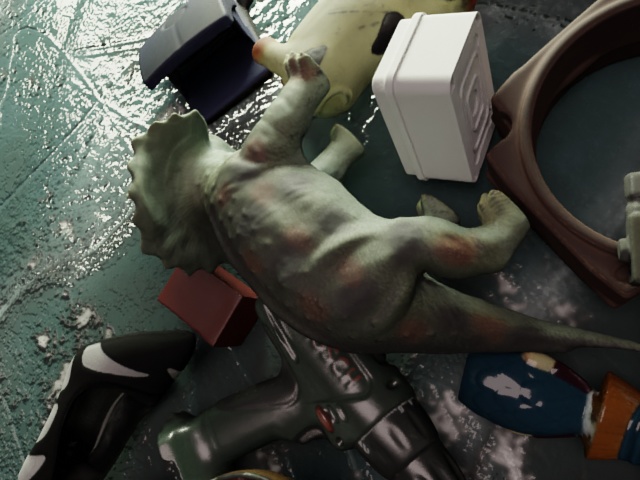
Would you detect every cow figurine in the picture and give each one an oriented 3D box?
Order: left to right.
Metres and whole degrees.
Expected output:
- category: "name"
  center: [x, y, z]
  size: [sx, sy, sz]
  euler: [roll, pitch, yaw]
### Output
- category: "cow figurine"
  center: [0.050, -0.186, 0.467]
  size: [0.195, 0.085, 0.127]
  euler: [-43, 61, 7]

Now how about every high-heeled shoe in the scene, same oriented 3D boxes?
- category: "high-heeled shoe"
  center: [-0.198, 0.181, 0.490]
  size: [0.249, 0.086, 0.145]
  euler: [-32, 50, 32]

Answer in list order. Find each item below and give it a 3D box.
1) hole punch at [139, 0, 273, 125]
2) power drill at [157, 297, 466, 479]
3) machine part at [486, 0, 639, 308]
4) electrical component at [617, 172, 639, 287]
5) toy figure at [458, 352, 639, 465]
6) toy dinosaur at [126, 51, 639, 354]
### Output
- category: "hole punch"
  center: [-0.124, -0.198, 0.541]
  size: [0.142, 0.092, 0.116]
  euler: [-35, 65, 17]
- category: "power drill"
  center: [-0.021, 0.160, 0.433]
  size: [0.207, 0.086, 0.232]
  euler: [-39, 67, 16]
- category: "machine part"
  center: [0.235, -0.067, 0.366]
  size: [0.201, 0.087, 0.201]
  euler: [-41, 66, 11]
- category: "electrical component"
  center: [0.206, 0.005, 0.305]
  size: [0.063, 0.021, 0.094]
  euler: [-4, 81, 22]
- category: "toy figure"
  center: [0.176, 0.114, 0.370]
  size: [0.155, 0.064, 0.058]
  euler: [15, 53, 21]
- category: "toy dinosaur"
  center: [0.004, 0.004, 0.396]
  size: [0.405, 0.131, 0.192]
  euler: [40, 82, 26]
